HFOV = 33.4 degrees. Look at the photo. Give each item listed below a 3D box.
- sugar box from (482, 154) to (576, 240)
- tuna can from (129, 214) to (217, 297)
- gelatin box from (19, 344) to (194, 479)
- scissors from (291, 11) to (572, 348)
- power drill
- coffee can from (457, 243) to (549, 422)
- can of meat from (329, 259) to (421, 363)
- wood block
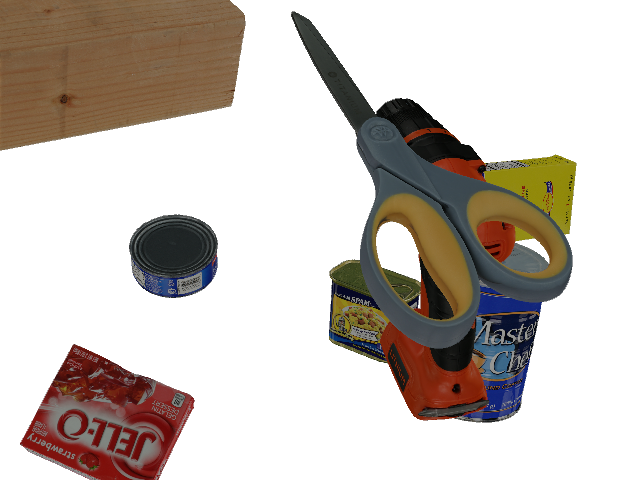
[{"bbox_3d":[0.216,-0.045,1.258,0.176,0.093,0.048,-9,20,-26],"label":"sugar box"},{"bbox_3d":[-0.143,0.016,1.048,0.086,0.034,0.086,2,44,-2],"label":"tuna can"},{"bbox_3d":[-0.137,0.119,0.694,0.089,0.073,0.030,24,-21,2],"label":"gelatin box"},{"bbox_3d":[0.046,-0.038,0.469,0.096,0.202,0.016,-1,-42,-11],"label":"scissors"},{"bbox_3d":[0.074,0.014,0.733,0.057,0.188,0.184,-9,34,-9],"label":"power drill"},{"bbox_3d":[0.145,0.079,0.975,0.103,0.140,0.103,6,23,-3],"label":"coffee can"},{"bbox_3d":[0.058,0.079,1.171,0.102,0.084,0.057,19,30,30],"label":"can of meat"},{"bbox_3d":[-0.174,-0.148,0.851,0.205,0.091,0.090,-16,46,-33],"label":"wood block"}]
